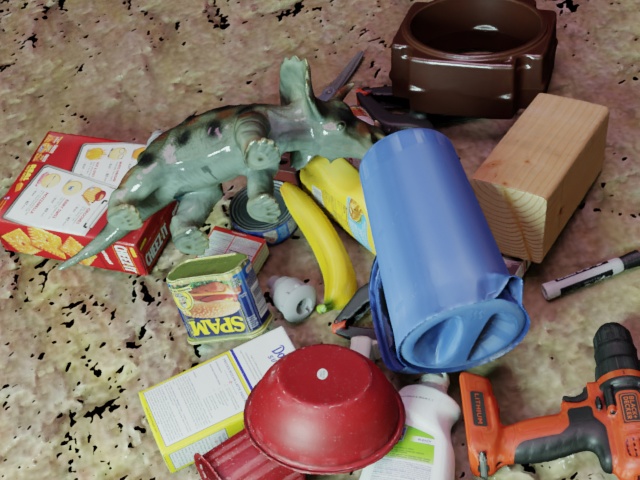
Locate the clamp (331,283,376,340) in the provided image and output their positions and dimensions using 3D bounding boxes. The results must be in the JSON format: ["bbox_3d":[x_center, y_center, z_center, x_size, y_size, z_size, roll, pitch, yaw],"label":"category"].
[{"bbox_3d":[0.094,0.064,1.177,0.172,0.039,0.120,-11,63,15],"label":"clamp"}]

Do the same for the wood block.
[{"bbox_3d":[0.253,-0.076,1.222,0.090,0.091,0.205,17,42,26],"label":"wood block"}]

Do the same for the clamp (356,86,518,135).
[{"bbox_3d":[0.143,-0.163,1.389,0.210,0.036,0.164,28,55,32],"label":"clamp"}]

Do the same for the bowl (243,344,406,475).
[{"bbox_3d":[0.004,0.151,1.043,0.162,0.055,0.162,0,35,0],"label":"bowl"}]

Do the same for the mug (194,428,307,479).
[{"bbox_3d":[-0.072,0.230,1.071,0.081,0.093,0.117,-30,14,-21],"label":"mug"}]

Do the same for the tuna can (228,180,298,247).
[{"bbox_3d":[-0.069,-0.033,1.326,0.086,0.034,0.086,-7,48,7],"label":"tuna can"}]

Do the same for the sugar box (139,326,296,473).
[{"bbox_3d":[-0.098,0.170,1.149,0.176,0.048,0.093,-22,48,-11],"label":"sugar box"}]

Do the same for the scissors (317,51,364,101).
[{"bbox_3d":[-0.007,-0.196,1.467,0.096,0.016,0.201,5,51,17],"label":"scissors"}]

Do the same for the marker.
[{"bbox_3d":[0.305,0.038,1.188,0.121,0.020,0.020,-20,48,-5],"label":"marker"}]

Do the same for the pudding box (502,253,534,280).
[{"bbox_3d":[0.174,0.030,1.212,0.114,0.039,0.090,19,56,27],"label":"pudding box"}]

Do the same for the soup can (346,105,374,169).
[{"bbox_3d":[0.055,-0.114,1.347,0.068,0.068,0.102,-26,49,-10],"label":"soup can"}]

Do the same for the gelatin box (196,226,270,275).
[{"bbox_3d":[-0.113,0.032,1.283,0.073,0.030,0.089,14,57,23],"label":"gelatin box"}]

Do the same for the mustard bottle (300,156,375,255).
[{"bbox_3d":[0.054,-0.033,1.256,0.058,0.096,0.192,-33,50,-18],"label":"mustard bottle"}]

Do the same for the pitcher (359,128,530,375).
[{"bbox_3d":[0.110,0.012,1.105,0.149,0.145,0.243,-15,55,2],"label":"pitcher"}]

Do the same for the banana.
[{"bbox_3d":[0.004,0.011,1.249,0.037,0.069,0.198,-36,49,19],"label":"banana"}]

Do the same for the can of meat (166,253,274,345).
[{"bbox_3d":[-0.114,0.065,1.198,0.102,0.084,0.057,-8,25,24],"label":"can of meat"}]

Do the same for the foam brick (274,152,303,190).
[{"bbox_3d":[-0.035,-0.099,1.365,0.053,0.051,0.078,10,53,20],"label":"foam brick"}]

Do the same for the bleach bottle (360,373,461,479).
[{"bbox_3d":[0.092,0.234,1.039,0.103,0.068,0.250,8,50,18],"label":"bleach bottle"}]

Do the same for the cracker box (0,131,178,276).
[{"bbox_3d":[-0.286,-0.049,1.367,0.214,0.072,0.164,10,53,19],"label":"cracker box"}]

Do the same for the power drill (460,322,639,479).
[{"bbox_3d":[0.237,0.164,1.069,0.188,0.057,0.184,-7,45,8],"label":"power drill"}]
